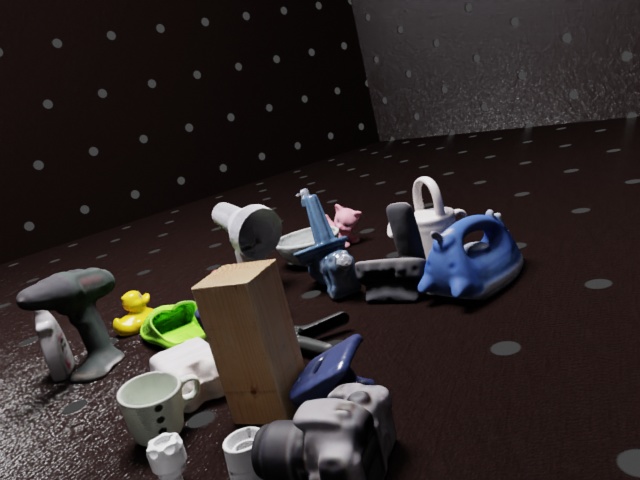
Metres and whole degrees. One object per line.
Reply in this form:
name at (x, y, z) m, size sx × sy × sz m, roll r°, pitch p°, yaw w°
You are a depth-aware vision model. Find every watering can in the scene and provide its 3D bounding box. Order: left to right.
watering can at (0.225, -0.034, 1.185) m, size 0.173 × 0.194 × 0.100 m, roll -25°, pitch 18°, yaw -36°

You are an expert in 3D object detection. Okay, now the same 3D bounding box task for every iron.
iron at (0.288, 0.014, 1.051) m, size 0.259 × 0.141 × 0.118 m, roll -25°, pitch 18°, yaw -36°

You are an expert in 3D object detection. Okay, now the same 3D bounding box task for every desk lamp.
desk lamp at (-0.172, 0.017, 1.318) m, size 0.118 × 0.214 × 0.202 m, roll -24°, pitch 18°, yaw -35°

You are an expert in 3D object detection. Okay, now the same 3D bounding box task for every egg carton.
egg carton at (-0.207, 0.211, 0.907) m, size 0.107 × 0.069 × 0.149 m, roll -22°, pitch 16°, yaw -28°

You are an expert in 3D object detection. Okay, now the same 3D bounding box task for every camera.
camera at (0.001, 0.217, 0.631) m, size 0.136 × 0.101 × 0.143 m, roll -7°, pitch 16°, yaw 24°

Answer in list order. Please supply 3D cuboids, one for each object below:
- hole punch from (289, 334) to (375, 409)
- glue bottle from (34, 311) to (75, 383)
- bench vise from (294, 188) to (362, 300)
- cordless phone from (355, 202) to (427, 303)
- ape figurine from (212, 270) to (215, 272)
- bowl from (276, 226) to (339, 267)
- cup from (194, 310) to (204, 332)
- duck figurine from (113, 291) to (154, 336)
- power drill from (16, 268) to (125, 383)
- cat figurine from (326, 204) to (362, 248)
hole punch at (0.011, 0.184, 0.763) m, size 0.101 × 0.091 × 0.109 m, roll -8°, pitch 15°, yaw 20°
glue bottle at (-0.516, 0.181, 1.095) m, size 0.037 × 0.173 × 0.078 m, roll -17°, pitch 15°, yaw -13°
bench vise at (0.020, 0.000, 1.192) m, size 0.122 × 0.220 × 0.206 m, roll -24°, pitch 18°, yaw -34°
cordless phone at (0.133, 0.020, 1.086) m, size 0.147 × 0.185 × 0.094 m, roll -6°, pitch 16°, yaw 26°
ape figurine at (-0.213, 0.108, 1.257) m, size 0.077 × 0.092 × 0.076 m, roll -7°, pitch 16°, yaw 24°
bowl at (-0.025, 0.023, 1.441) m, size 0.167 × 0.075 × 0.167 m, roll -13°, pitch 14°, yaw 4°
cup at (-0.162, 0.153, 1.034) m, size 0.091 × 0.095 × 0.118 m, roll -5°, pitch 17°, yaw 30°
duck figurine at (-0.413, 0.157, 1.266) m, size 0.077 × 0.086 × 0.105 m, roll 1°, pitch 20°, yaw 44°
power drill at (-0.448, 0.152, 1.068) m, size 0.075 × 0.208 × 0.230 m, roll -10°, pitch 15°, yaw 13°
cat figurine at (0.057, -0.043, 1.527) m, size 0.067 × 0.118 × 0.127 m, roll -24°, pitch 18°, yaw -36°
